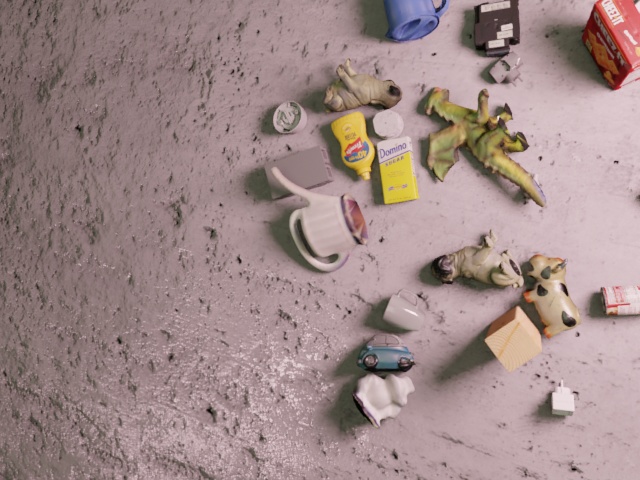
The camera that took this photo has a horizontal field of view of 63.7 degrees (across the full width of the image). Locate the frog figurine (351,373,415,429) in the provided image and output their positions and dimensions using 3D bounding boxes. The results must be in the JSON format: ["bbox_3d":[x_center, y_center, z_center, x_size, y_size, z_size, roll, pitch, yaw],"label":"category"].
[{"bbox_3d":[0.175,0.424,1.426,0.161,0.120,0.139,-33,66,-18],"label":"frog figurine"}]

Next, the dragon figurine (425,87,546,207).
[{"bbox_3d":[0.397,-0.235,1.348,0.240,0.123,0.414,-27,78,37],"label":"dragon figurine"}]

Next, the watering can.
[{"bbox_3d":[0.004,-0.074,1.464,0.223,0.105,0.345,-19,102,22],"label":"watering can"}]
